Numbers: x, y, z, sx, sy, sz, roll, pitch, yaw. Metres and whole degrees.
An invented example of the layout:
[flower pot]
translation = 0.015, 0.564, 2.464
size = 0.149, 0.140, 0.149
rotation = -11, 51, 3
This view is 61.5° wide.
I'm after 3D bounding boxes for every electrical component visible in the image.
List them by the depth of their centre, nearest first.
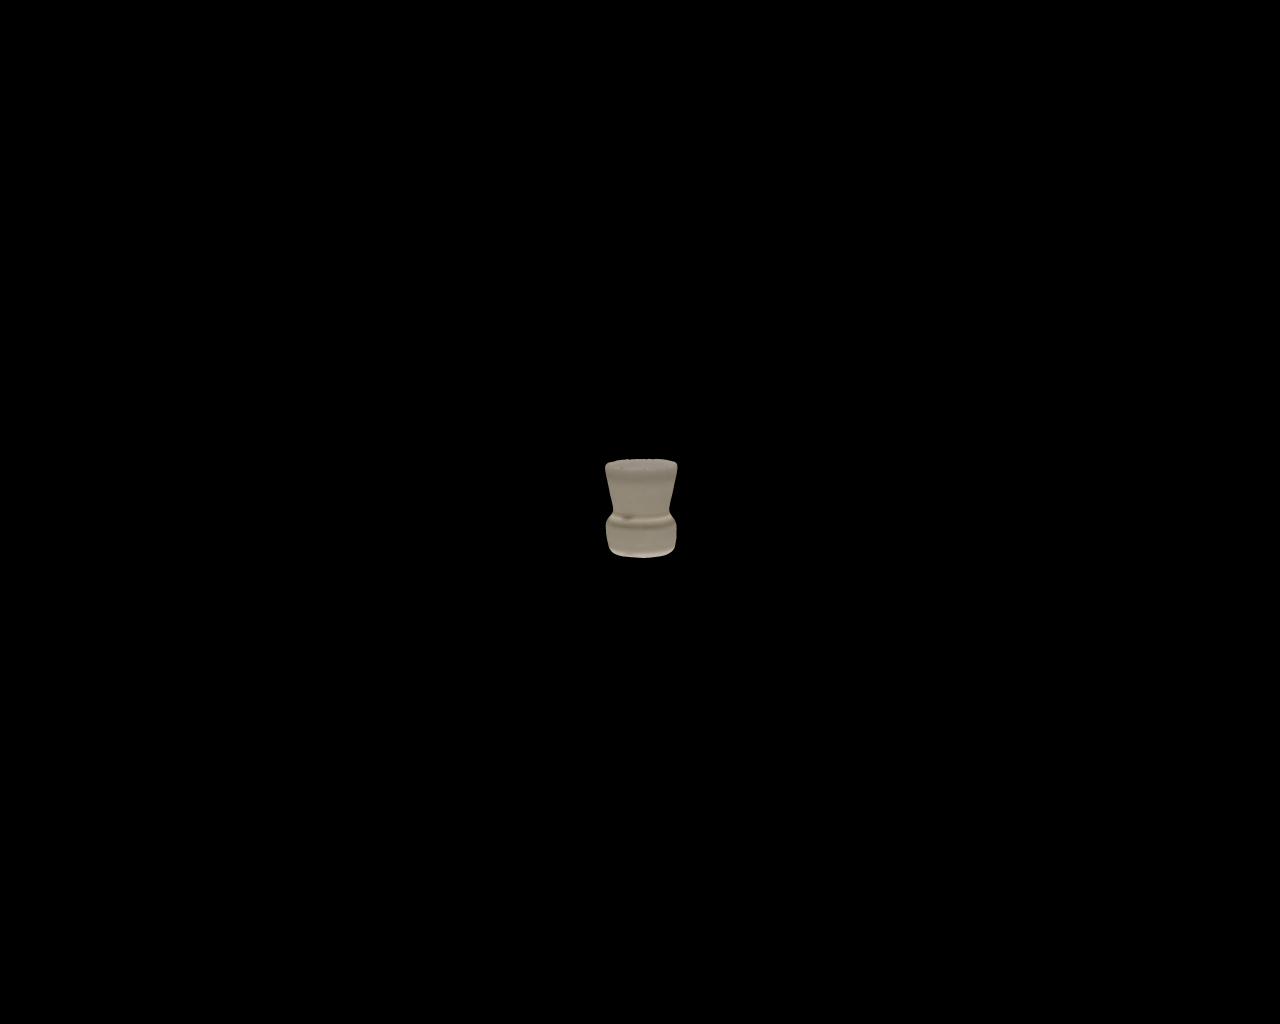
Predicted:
[electrical component]
translation = 0.001, -0.003, 0.650
size = 0.045, 0.055, 0.045
rotation = 0, 11, 0
